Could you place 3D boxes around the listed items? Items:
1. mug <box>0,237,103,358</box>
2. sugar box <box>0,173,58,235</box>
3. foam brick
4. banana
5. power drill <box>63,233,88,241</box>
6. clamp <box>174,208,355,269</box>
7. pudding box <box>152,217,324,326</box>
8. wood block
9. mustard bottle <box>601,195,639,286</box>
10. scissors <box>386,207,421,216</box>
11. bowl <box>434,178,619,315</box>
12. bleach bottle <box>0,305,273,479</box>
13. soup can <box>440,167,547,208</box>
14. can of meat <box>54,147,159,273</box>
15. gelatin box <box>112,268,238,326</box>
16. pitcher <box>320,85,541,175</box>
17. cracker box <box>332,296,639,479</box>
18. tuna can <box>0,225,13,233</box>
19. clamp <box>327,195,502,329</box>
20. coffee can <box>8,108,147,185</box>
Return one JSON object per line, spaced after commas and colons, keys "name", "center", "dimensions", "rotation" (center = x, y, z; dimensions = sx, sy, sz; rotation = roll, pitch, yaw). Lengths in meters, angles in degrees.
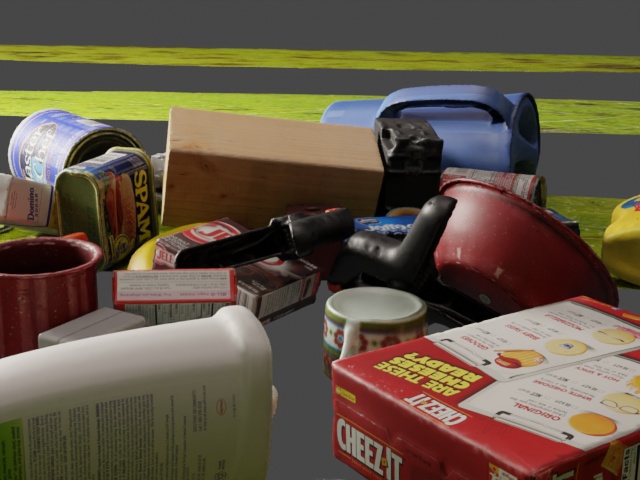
{"name": "mug", "center": [-0.207, 0.046, 0.773], "dimensions": [0.093, 0.081, 0.117], "rotation": [-10, 20, -31]}
{"name": "sugar box", "center": [-0.278, -0.033, 1.003], "dimensions": [0.093, 0.048, 0.176], "rotation": [6, -6, 19]}
{"name": "foam brick", "center": [-0.006, 0.001, 0.984], "dimensions": [0.053, 0.051, 0.078], "rotation": [0, 17, -2]}
{"name": "banana", "center": [-0.123, 0.018, 0.961], "dimensions": [0.069, 0.037, 0.197], "rotation": [33, 26, 6]}
{"name": "power drill", "center": [-0.296, 0.020, 0.907], "dimensions": [0.188, 0.057, 0.184], "rotation": [2, 14, 10]}
{"name": "clamp", "center": [-0.017, -0.003, 0.828], "dimensions": [0.120, 0.039, 0.171], "rotation": [-5, 10, 39]}
{"name": "pudding box", "center": [-0.069, 0.026, 0.882], "dimensions": [0.114, 0.039, 0.089], "rotation": [29, 29, 27]}
{"name": "wood block", "center": [-0.050, -0.063, 1.059], "dimensions": [0.206, 0.090, 0.091], "rotation": [5, 35, -10]}
{"name": "mustard bottle", "center": [0.325, -0.008, 1.016], "dimensions": [0.096, 0.058, 0.191], "rotation": [6, 17, 19]}
{"name": "scissors", "center": [0.148, -0.003, 1.021], "dimensions": [0.201, 0.016, 0.096], "rotation": [-6, 42, -20]}
{"name": "bowl", "center": [0.141, 0.027, 0.807], "dimensions": [0.162, 0.162, 0.055], "rotation": [21, 65, 49]}
{"name": "bleach bottle", "center": [-0.153, 0.099, 0.562], "dimensions": [0.250, 0.102, 0.068], "rotation": [-5, 19, -21]}
{"name": "soup can", "center": [0.174, -0.037, 1.091], "dimensions": [0.102, 0.068, 0.068], "rotation": [8, 18, 23]}
{"name": "can of meat", "center": [-0.198, -0.028, 0.990], "dimensions": [0.058, 0.102, 0.083], "rotation": [7, 20, 25]}
{"name": "gelatin box", "center": [-0.107, 0.049, 0.787], "dimensions": [0.089, 0.073, 0.030], "rotation": [-2, 62, -8]}
{"name": "pitcher", "center": [0.119, -0.109, 1.208], "dimensions": [0.243, 0.149, 0.144], "rotation": [4, 16, 24]}
{"name": "cracker box", "center": [0.138, 0.102, 0.618], "dimensions": [0.213, 0.072, 0.164], "rotation": [-12, 20, -33]}
{"name": "tuna can", "center": [-0.360, -0.030, 1.107], "dimensions": [0.086, 0.034, 0.086], "rotation": [1, 16, 0]}
{"name": "clamp", "center": [0.069, 0.025, 0.792], "dimensions": [0.210, 0.164, 0.036], "rotation": [10, 51, 51]}
{"name": "coffee can", "center": [-0.266, -0.084, 1.171], "dimensions": [0.102, 0.103, 0.141], "rotation": [-12, 21, -36]}
